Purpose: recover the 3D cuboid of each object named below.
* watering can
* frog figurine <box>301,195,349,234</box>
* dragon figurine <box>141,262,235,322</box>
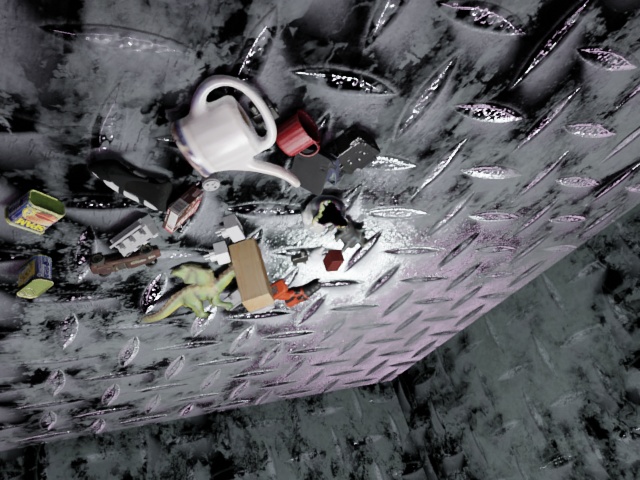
[{"bbox_3d":[-0.196,-0.213,1.191,0.224,0.106,0.340,-24,130,7],"label":"watering can"},{"bbox_3d":[0.005,-0.081,1.613,0.138,0.122,0.159,-18,-172,-19],"label":"frog figurine"},{"bbox_3d":[-0.437,0.159,1.757,0.411,0.125,0.237,-16,133,-10],"label":"dragon figurine"}]
